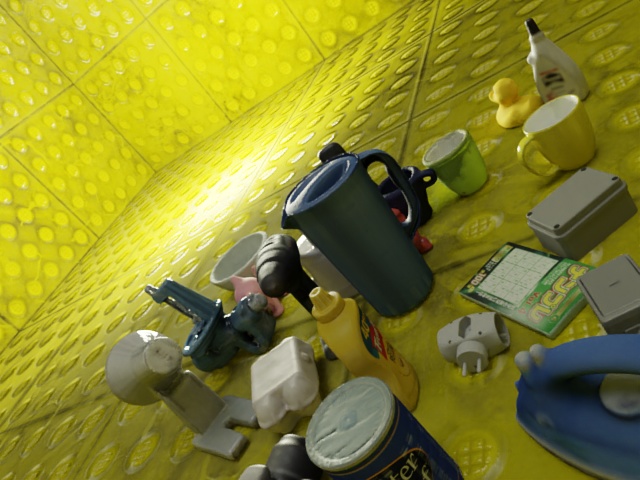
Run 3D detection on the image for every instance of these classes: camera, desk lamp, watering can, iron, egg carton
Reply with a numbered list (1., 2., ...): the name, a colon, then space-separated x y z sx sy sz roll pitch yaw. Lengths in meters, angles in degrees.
1. camera: -0.037 0.294 0.663 0.142 0.101 0.137 -20 30 38
2. desk lamp: -0.222 0.231 0.908 0.202 0.214 0.118 -11 37 49
3. watering can: 0.009 0.003 0.998 0.173 0.194 0.100 -46 24 -15
4. iron: 0.252 0.126 0.478 0.257 0.142 0.119 -12 36 48
5. egg carton: -0.049 0.215 0.862 0.107 0.069 0.150 -37 23 7

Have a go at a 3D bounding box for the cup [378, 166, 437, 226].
1. cup: 0.171 -0.076 1.024 0.117 0.095 0.092 -22 29 35

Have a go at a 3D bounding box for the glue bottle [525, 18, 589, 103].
1. glue bottle: 0.401 -0.313 1.005 0.078 0.173 0.037 -12 35 47

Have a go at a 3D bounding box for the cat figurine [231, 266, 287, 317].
1. cat figurine: -0.124 0.100 1.120 0.067 0.118 0.128 -30 25 22

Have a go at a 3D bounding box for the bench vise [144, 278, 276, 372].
1. bench vise: -0.198 0.129 1.049 0.207 0.220 0.121 -36 24 8

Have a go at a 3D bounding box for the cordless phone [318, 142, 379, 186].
1. cordless phone: 0.034 -0.098 1.154 0.147 0.185 0.094 -36 24 10

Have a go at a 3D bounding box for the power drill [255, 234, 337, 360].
1. power drill: -0.024 0.083 0.884 0.075 0.209 0.229 -37 23 6

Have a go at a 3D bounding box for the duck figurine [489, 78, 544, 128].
1. duck figurine: 0.367 -0.268 1.088 0.077 0.086 0.104 -47 24 -15

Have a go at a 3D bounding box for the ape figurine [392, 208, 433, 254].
1. ape figurine: 0.136 -0.015 0.969 0.076 0.092 0.078 -24 28 32

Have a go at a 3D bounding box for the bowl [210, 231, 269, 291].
1. bowl: -0.164 0.062 1.304 0.167 0.075 0.167 -32 24 17
